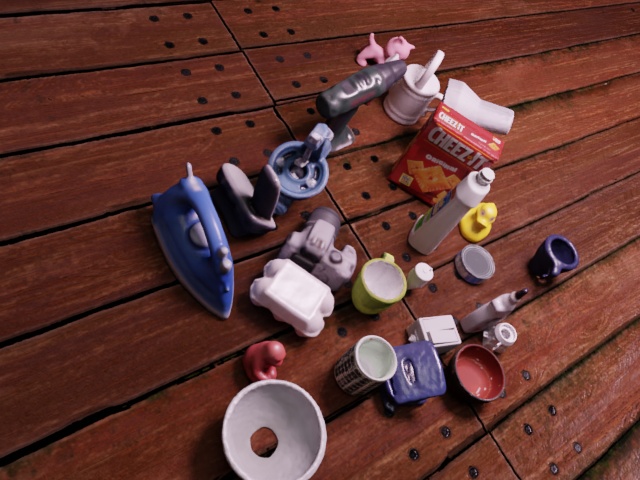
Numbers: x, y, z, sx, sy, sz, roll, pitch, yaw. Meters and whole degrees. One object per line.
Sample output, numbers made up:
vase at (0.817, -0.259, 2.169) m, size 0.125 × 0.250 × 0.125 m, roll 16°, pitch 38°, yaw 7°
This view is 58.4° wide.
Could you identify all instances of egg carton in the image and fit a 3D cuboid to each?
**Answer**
egg carton at (-0.049, 0.104, 1.037) m, size 0.150 × 0.069 × 0.107 m, roll 34°, pitch 52°, yaw -2°

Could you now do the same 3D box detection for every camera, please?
camera at (0.010, 0.004, 1.107) m, size 0.143 × 0.100 × 0.137 m, roll 29°, pitch 53°, yaw -6°

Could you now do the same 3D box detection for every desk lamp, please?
desk lamp at (0.339, -0.256, 1.350) m, size 0.203 × 0.213 × 0.118 m, roll 26°, pitch 53°, yaw -8°

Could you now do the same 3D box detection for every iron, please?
iron at (-0.197, -0.002, 0.989) m, size 0.119 × 0.141 × 0.258 m, roll -17°, pitch 69°, yaw -32°

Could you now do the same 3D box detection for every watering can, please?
watering can at (0.233, -0.382, 1.392) m, size 0.173 × 0.194 × 0.101 m, roll 15°, pitch 55°, yaw -15°

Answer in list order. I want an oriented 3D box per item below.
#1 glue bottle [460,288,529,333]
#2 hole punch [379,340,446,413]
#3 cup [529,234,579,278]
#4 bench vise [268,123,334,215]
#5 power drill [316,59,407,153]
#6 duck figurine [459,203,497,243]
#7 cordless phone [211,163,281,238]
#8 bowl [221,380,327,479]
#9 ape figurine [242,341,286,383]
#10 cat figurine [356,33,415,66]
glue bottle at (0.355, 0.136, 1.139) m, size 0.078 × 0.173 × 0.037 m, roll -10°, pitch 65°, yaw -29°
hole punch at (0.161, 0.245, 1.033) m, size 0.101 × 0.091 × 0.108 m, roll 0°, pitch 60°, yaw -25°
cup at (0.527, 0.056, 1.318) m, size 0.092 × 0.095 × 0.118 m, roll 34°, pitch 52°, yaw -2°
bench vise at (-0.030, -0.175, 1.125) m, size 0.122 × 0.219 × 0.207 m, roll 20°, pitch 54°, yaw -12°
power drill at (0.071, -0.293, 1.252) m, size 0.230 × 0.208 × 0.075 m, roll -30°, pitch 76°, yaw -35°
duck figurine at (0.375, -0.054, 1.322) m, size 0.077 × 0.086 × 0.105 m, roll 33°, pitch 52°, yaw -3°
cordless phone at (-0.124, -0.101, 1.057) m, size 0.094 × 0.185 × 0.147 m, roll -24°, pitch 72°, yaw -34°
bowl at (-0.079, 0.309, 0.893) m, size 0.168 × 0.074 × 0.167 m, roll 12°, pitch 56°, yaw -18°
ape figurine at (-0.085, 0.197, 0.948) m, size 0.076 × 0.092 × 0.078 m, roll 43°, pitch 52°, yaw 5°
cat figurine at (0.175, -0.493, 1.482) m, size 0.128 × 0.117 × 0.067 m, roll 21°, pitch 54°, yaw -12°
